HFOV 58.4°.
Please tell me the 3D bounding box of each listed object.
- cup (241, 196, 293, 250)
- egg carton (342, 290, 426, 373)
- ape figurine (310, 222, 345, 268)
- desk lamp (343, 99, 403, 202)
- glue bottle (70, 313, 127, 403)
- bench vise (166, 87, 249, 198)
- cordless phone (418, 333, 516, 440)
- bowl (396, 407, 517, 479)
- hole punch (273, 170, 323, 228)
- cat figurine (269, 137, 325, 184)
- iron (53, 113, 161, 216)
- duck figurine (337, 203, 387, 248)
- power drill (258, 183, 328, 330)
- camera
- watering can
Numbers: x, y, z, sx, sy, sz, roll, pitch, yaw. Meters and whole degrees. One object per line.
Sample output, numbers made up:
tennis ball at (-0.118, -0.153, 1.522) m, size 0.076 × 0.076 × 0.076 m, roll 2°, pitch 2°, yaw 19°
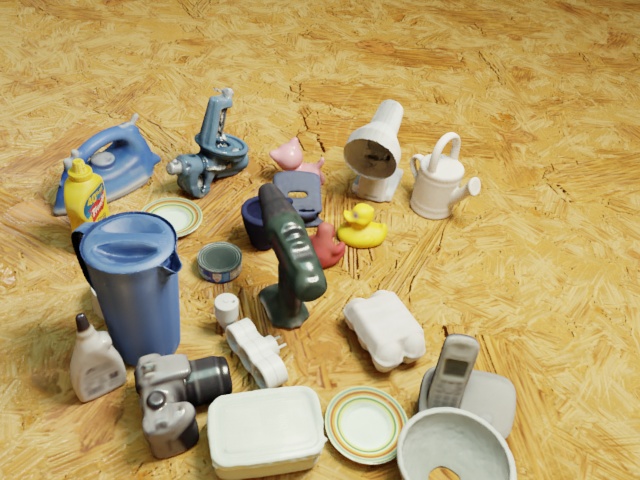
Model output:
cup at (-0.104, -0.034, 1.157) m, size 0.118 × 0.095 × 0.091 m, roll -29°, pitch 53°, yaw -34°
egg carton at (0.112, 0.156, 0.995) m, size 0.107 × 0.069 × 0.150 m, roll -16°, pitch 46°, yaw -24°
ape figurine at (0.010, 0.004, 1.133) m, size 0.077 × 0.092 × 0.076 m, roll 27°, pitch 45°, yaw 21°
desk lamp at (0.128, -0.191, 1.277) m, size 0.117 × 0.213 × 0.203 m, roll 17°, pitch 42°, yaw 11°
glue bottle at (-0.334, 0.166, 0.841) m, size 0.078 × 0.173 × 0.037 m, roll -22°, pitch 49°, yaw -29°
bench vise at (-0.232, -0.207, 1.239) m, size 0.121 × 0.220 × 0.208 m, roll 20°, pitch 43°, yaw 14°
cordless phone at (0.229, 0.217, 0.855) m, size 0.147 × 0.185 × 0.094 m, roll 7°, pitch 41°, yaw 0°
bowl at (0.185, 0.327, 0.809) m, size 0.167 × 0.075 × 0.167 m, roll 4°, pitch 42°, yaw -3°
hole punch at (-0.047, -0.088, 1.229) m, size 0.109 × 0.091 × 0.101 m, roll -1°, pitch 42°, yaw -9°
cat figurine at (-0.050, -0.176, 1.307) m, size 0.127 × 0.118 × 0.067 m, roll 11°, pitch 42°, yaw 4°
iron at (-0.467, -0.166, 1.219) m, size 0.118 × 0.141 × 0.259 m, roll 27°, pitch 45°, yaw 21°
duck figurine at (0.092, -0.036, 1.195) m, size 0.104 × 0.086 × 0.077 m, roll 6°, pitch 41°, yaw -2°
power drill at (-0.060, 0.042, 0.992) m, size 0.076 × 0.208 × 0.229 m, roll -14°, pitch 46°, yaw -22°
camera at (-0.198, 0.224, 0.850) m, size 0.137 × 0.101 × 0.143 m, roll -10°, pitch 44°, yaw -19°
watering can at (0.273, -0.146, 1.262) m, size 0.172 × 0.194 × 0.101 m, roll 21°, pitch 43°, yaw 16°
